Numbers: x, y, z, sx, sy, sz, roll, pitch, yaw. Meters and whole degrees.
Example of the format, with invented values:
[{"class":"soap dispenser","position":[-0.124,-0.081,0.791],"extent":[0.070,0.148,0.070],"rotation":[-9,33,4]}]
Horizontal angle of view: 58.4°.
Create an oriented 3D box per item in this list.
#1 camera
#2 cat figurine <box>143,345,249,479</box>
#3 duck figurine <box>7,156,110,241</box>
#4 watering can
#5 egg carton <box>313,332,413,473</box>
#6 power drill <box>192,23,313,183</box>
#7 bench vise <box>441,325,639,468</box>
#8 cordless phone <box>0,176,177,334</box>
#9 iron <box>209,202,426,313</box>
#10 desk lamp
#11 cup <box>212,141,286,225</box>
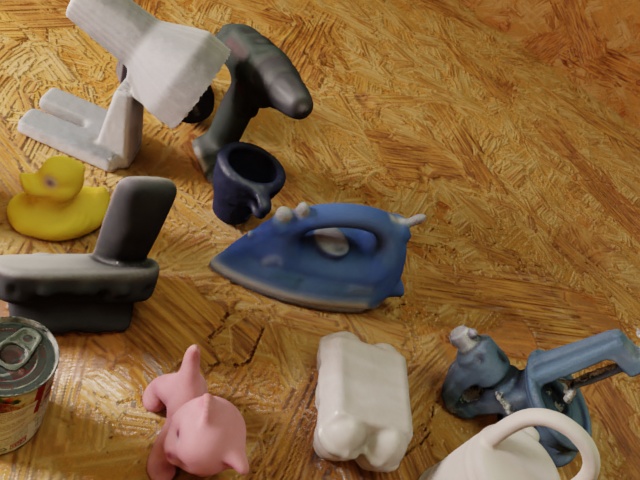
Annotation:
[{"class":"camera","position":[-0.216,-0.250,0.858],"extent":[0.144,0.100,0.136],"rotation":[2,48,-34]},{"class":"cat figurine","position":[-0.105,0.153,0.496],"extent":[0.067,0.117,0.127],"rotation":[6,46,-30]},{"class":"duck figurine","position":[-0.276,-0.053,0.619],"extent":[0.105,0.086,0.077],"rotation":[-7,53,-40]},{"class":"watering can","position":[0.182,0.235,0.549],"extent":[0.101,0.194,0.173],"rotation":[29,38,-6]},{"class":"egg carton","position":[0.044,0.172,0.619],"extent":[0.107,0.069,0.150],"rotation":[20,40,-17]},{"class":"power drill","position":[-0.098,-0.176,0.775],"extent":[0.076,0.208,0.229],"rotation":[-2,50,-36]},{"class":"bench vise","position":[0.256,0.162,0.658],"extent":[0.208,0.219,0.121],"rotation":[23,39,-12]},{"class":"cordless phone","position":[-0.215,0.001,0.526],"extent":[0.148,0.185,0.094],"rotation":[-2,50,-36]},{"class":"iron","position":[0.007,0.003,0.714],"extent":[0.259,0.141,0.118],"rotation":[7,45,-30]},{"class":"desk lamp","position":[-0.234,-0.189,0.690],"extent":[0.203,0.213,0.118],"rotation":[23,39,-13]},{"class":"cup","position":[-0.097,-0.055,0.740],"extent":[0.092,0.095,0.117],"rotation":[2,48,-34]}]
